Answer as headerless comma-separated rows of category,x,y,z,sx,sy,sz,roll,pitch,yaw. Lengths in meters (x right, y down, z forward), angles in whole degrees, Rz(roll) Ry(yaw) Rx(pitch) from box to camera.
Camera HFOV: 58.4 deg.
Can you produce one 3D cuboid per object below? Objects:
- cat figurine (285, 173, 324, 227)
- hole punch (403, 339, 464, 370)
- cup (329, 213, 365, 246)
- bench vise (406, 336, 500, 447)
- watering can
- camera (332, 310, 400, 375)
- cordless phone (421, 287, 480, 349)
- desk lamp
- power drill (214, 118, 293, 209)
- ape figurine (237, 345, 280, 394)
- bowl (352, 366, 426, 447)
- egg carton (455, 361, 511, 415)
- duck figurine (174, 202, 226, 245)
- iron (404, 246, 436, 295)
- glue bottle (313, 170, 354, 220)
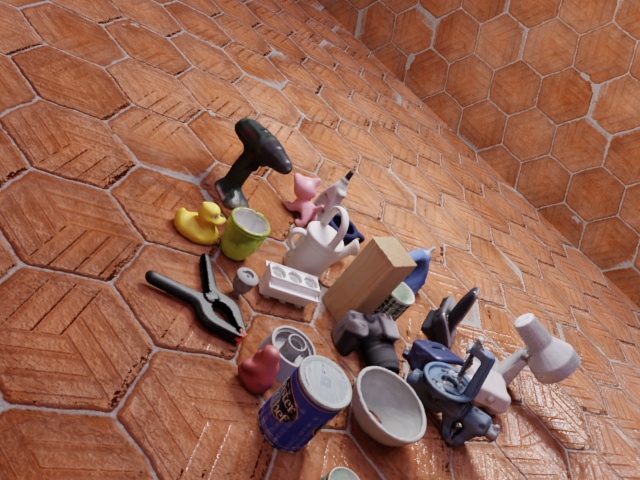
cat figurine,-0.033,-0.113,1.520,0.067,0.117,0.127,1,47,-48
hole punch,0.269,0.275,1.348,0.109,0.091,0.101,15,37,-36
cup,0.048,-0.003,1.482,0.118,0.095,0.091,26,32,-21
bench vise,0.315,0.314,1.213,0.207,0.219,0.122,39,29,0
watering can,0.012,0.003,1.332,0.173,0.194,0.100,2,45,-47
camera,0.118,0.227,1.235,0.144,0.100,0.136,19,35,-31
cordless phone,0.360,0.181,1.485,0.094,0.185,0.148,40,29,2
desk lamp,0.518,0.298,1.469,0.203,0.213,0.118,38,29,-1
power drill,-0.163,-0.174,1.369,0.076,0.208,0.229,7,42,-43
ape figurine,-0.100,0.221,1.010,0.078,0.092,0.076,20,34,-29
bowl,0.122,0.335,1.116,0.168,0.074,0.167,28,31,-18
egg carton,0.390,0.358,1.390,0.151,0.069,0.107,29,31,-18
duck figurine,-0.251,-0.046,1.218,0.105,0.086,0.077,28,31,-19
iron,0.210,0.079,1.502,0.118,0.141,0.259,50,31,19
glue bottle,0.041,-0.124,1.561,0.037,0.173,0.078,13,38,-38
